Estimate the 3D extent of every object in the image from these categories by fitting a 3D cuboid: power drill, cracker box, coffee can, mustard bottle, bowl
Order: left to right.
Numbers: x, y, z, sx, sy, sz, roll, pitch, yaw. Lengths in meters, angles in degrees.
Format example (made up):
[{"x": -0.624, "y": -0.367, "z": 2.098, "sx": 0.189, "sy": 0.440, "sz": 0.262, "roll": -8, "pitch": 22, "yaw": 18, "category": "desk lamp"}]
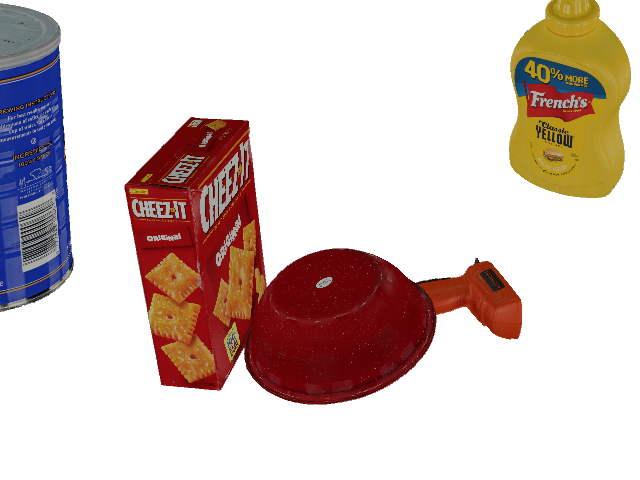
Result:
[{"x": -0.188, "y": -0.046, "z": 0.573, "sx": 0.103, "sy": 0.140, "sz": 0.103, "roll": 3, "pitch": 28, "yaw": -2, "category": "coffee can"}, {"x": -0.110, "y": 0.010, "z": 1.027, "sx": 0.072, "sy": 0.214, "sz": 0.164, "roll": 4, "pitch": 29, "yaw": 15, "category": "cracker box"}, {"x": 0.010, "y": 0.055, "z": 0.859, "sx": 0.162, "sy": 0.055, "sz": 0.162, "roll": -11, "pitch": 35, "yaw": 8, "category": "bowl"}, {"x": 0.113, "y": 0.080, "z": 1.130, "sx": 0.187, "sy": 0.057, "sz": 0.184, "roll": -6, "pitch": 28, "yaw": -11, "category": "power drill"}, {"x": 0.203, "y": -0.125, "z": 0.871, "sx": 0.096, "sy": 0.191, "sz": 0.058, "roll": 23, "pitch": 53, "yaw": 29, "category": "mustard bottle"}]
